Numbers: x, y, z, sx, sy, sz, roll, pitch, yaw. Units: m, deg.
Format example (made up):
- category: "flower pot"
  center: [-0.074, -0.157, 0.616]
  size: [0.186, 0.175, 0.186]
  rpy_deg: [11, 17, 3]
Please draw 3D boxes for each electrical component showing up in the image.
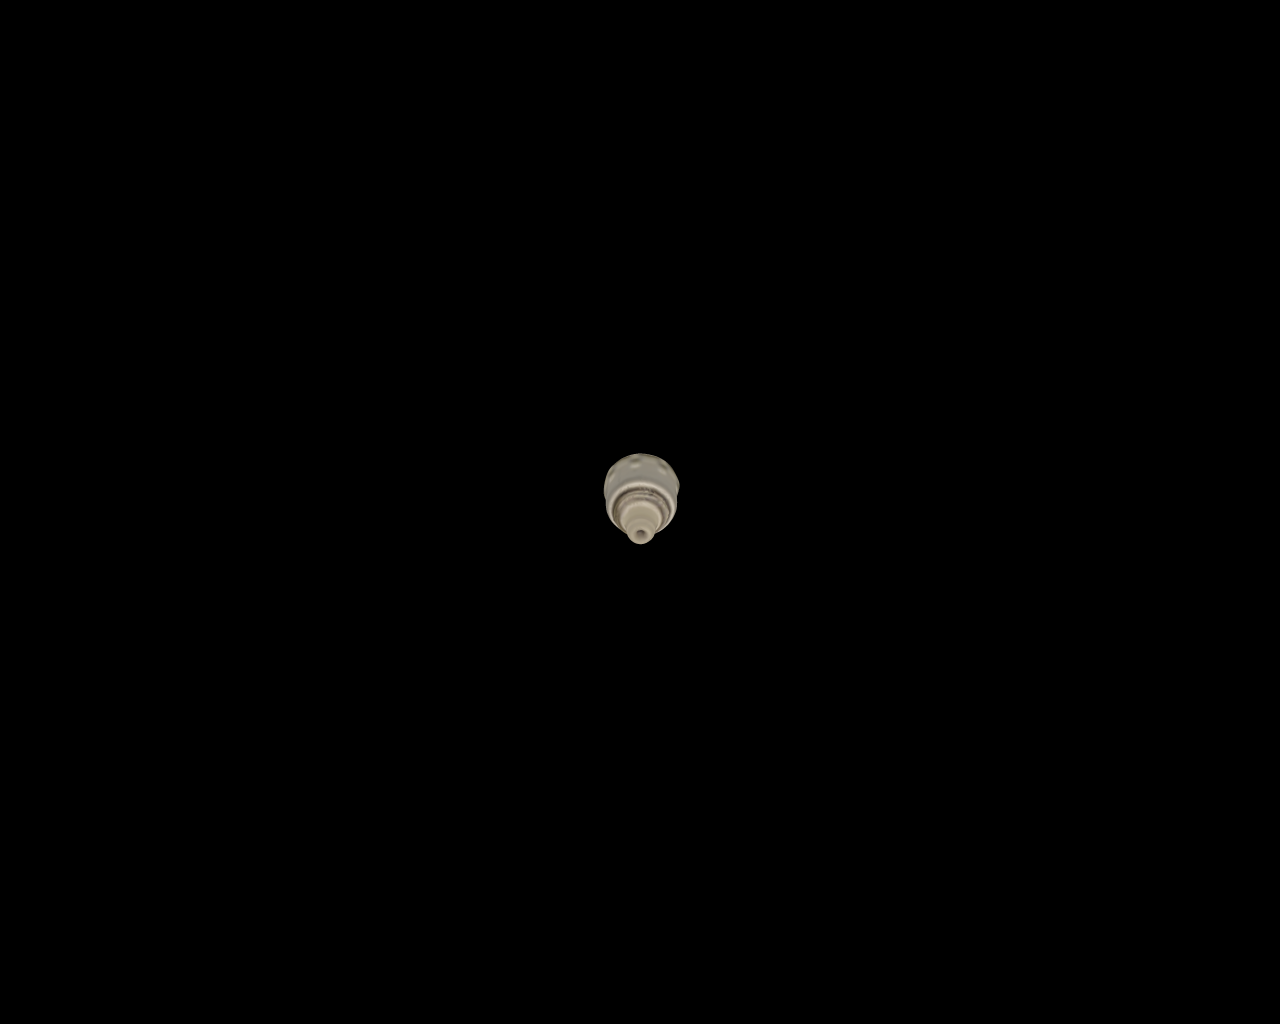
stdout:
- category: "electrical component"
  center: [0.001, -0.003, 0.650]
  size: [0.048, 0.048, 0.062]
  rpy_deg: [0, 34, 0]
